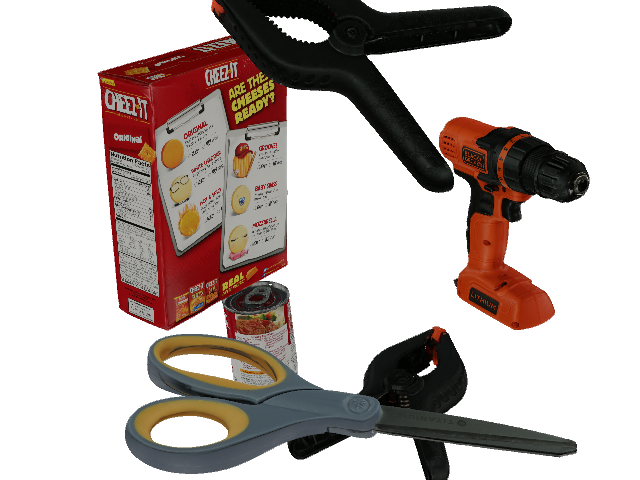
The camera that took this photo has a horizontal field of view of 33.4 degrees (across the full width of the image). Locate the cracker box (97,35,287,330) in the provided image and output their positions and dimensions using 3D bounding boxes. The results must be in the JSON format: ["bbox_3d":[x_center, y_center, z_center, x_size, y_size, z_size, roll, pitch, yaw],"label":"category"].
[{"bbox_3d":[-0.103,-0.054,0.914,0.072,0.214,0.163,17,29,34],"label":"cracker box"}]

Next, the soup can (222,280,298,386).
[{"bbox_3d":[-0.060,0.101,1.082,0.068,0.102,0.068,-5,24,2],"label":"soup can"}]

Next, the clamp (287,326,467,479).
[{"bbox_3d":[0.069,0.123,0.793,0.120,0.039,0.171,19,39,30],"label":"clamp"}]

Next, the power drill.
[{"bbox_3d":[0.183,-0.014,1.009,0.057,0.188,0.185,-16,26,-25],"label":"power drill"}]

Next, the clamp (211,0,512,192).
[{"bbox_3d":[0.021,-0.124,0.734,0.210,0.164,0.036,16,-31,-2],"label":"clamp"}]

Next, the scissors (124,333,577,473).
[{"bbox_3d":[0.002,0.086,0.469,0.202,0.016,0.096,16,34,22],"label":"scissors"}]
